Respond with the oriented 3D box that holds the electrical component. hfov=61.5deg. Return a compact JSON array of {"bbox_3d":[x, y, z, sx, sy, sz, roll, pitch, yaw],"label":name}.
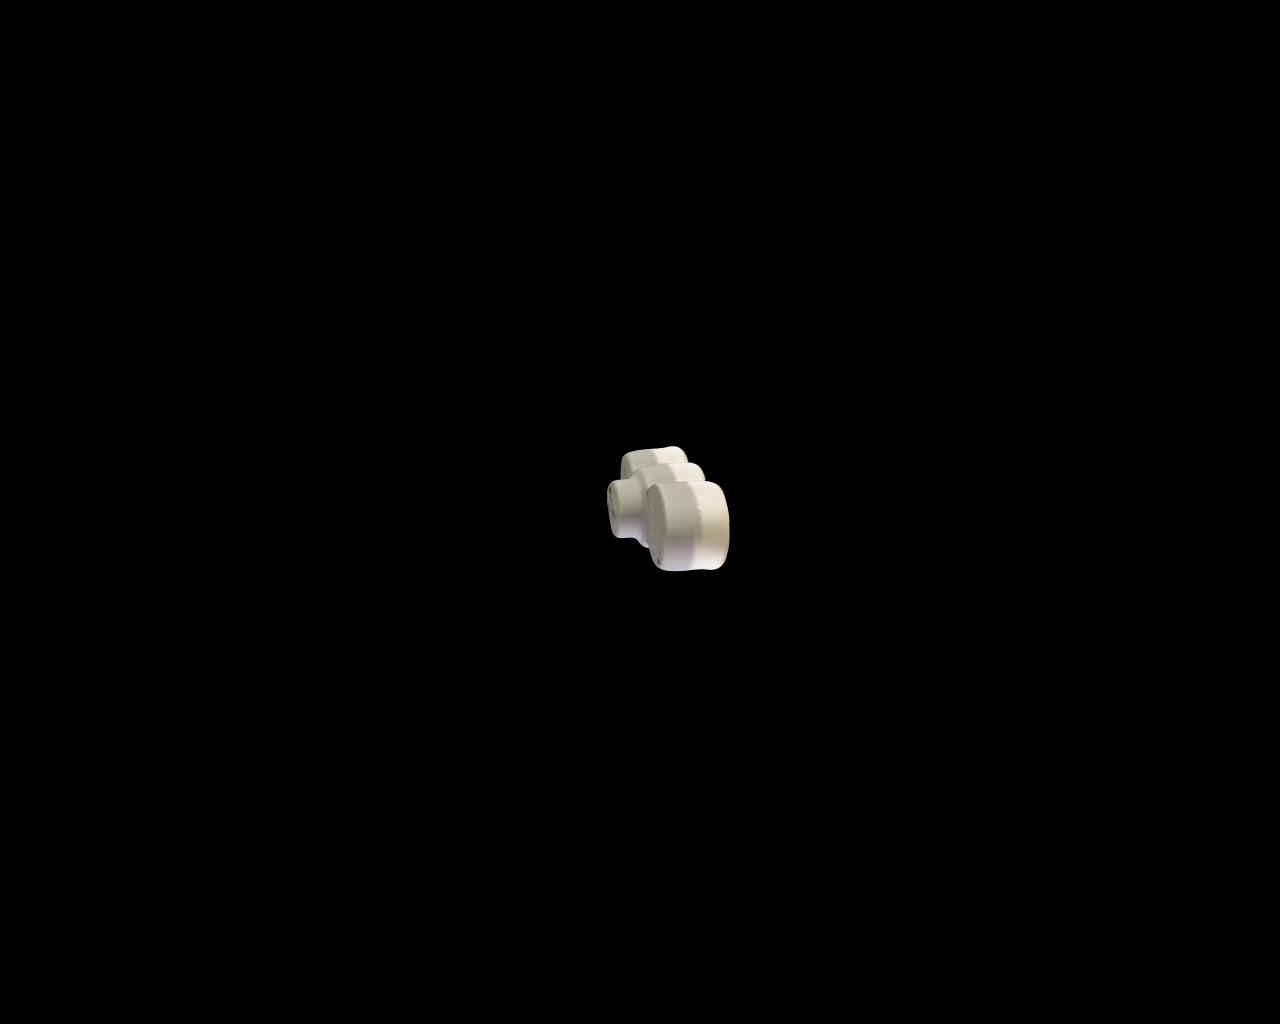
[{"bbox_3d":[0.001,-0.003,0.650,0.074,0.052,0.138,-3,16,-11],"label":"electrical component"}]
